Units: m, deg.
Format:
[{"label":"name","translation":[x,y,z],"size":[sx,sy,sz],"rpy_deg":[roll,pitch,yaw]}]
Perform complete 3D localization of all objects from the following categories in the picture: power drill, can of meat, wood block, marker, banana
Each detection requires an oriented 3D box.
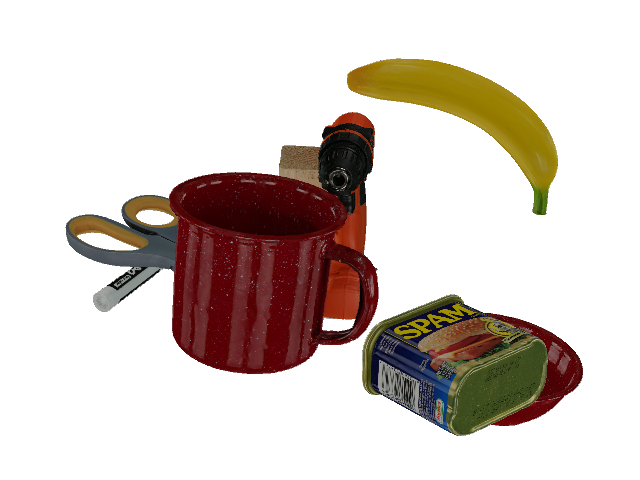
[{"label":"power drill","translation":[0.027,-0.021,1.052],"size":[0.057,0.188,0.184],"rpy_deg":[4,21,7]},{"label":"can of meat","translation":[0.094,0.085,0.735],"size":[0.101,0.057,0.084],"rpy_deg":[-17,28,-37]},{"label":"wood block","translation":[-0.013,-0.012,1.398],"size":[0.090,0.206,0.091],"rpy_deg":[4,25,0]},{"label":"marker","translation":[-0.165,0.030,0.980],"size":[0.020,0.020,0.120],"rpy_deg":[0,24,30]},{"label":"banana","translation":[0.118,-0.100,0.856],"size":[0.198,0.069,0.037],"rpy_deg":[34,3,-1]}]

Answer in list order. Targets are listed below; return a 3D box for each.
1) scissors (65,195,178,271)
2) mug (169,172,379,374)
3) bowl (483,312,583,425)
[{"label":"scissors","translation":[-0.083,0.008,0.750],"size":[0.202,0.016,0.096],"rpy_deg":[15,34,19]},{"label":"mug","translation":[-0.025,0.020,0.563],"size":[0.117,0.081,0.093],"rpy_deg":[14,24,17]},{"label":"bowl","translation":[0.172,0.133,1.047],"size":[0.162,0.055,0.162],"rpy_deg":[5,26,-2]}]
